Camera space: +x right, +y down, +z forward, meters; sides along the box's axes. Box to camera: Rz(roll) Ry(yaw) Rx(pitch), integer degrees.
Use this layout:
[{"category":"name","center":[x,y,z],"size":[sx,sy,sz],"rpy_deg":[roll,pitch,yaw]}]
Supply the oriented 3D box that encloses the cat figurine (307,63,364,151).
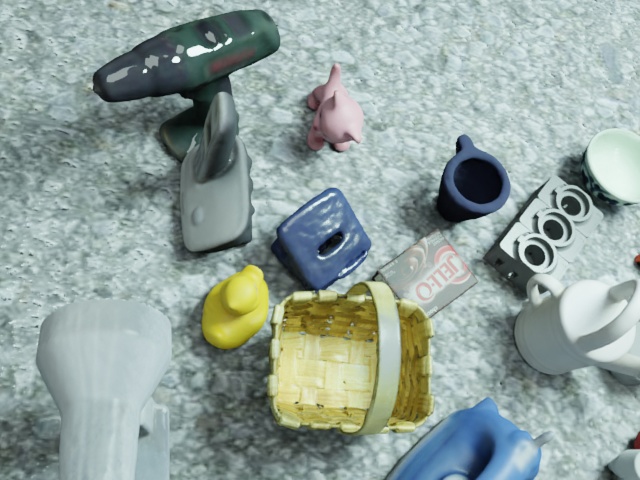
[{"category":"cat figurine","center":[0.023,-0.176,0.774],"size":[0.067,0.117,0.128],"rpy_deg":[1,70,-10]}]

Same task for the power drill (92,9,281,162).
[{"category":"power drill","center":[-0.153,-0.181,0.694],"size":[0.230,0.208,0.075],"rpy_deg":[-37,80,-20]}]

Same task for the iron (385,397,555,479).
[{"category":"iron","center":[0.143,0.285,0.616],"size":[0.259,0.141,0.118],"rpy_deg":[-36,80,-20]}]

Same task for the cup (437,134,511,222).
[{"category":"cup","center":[0.194,-0.075,0.781],"size":[0.092,0.095,0.117],"rpy_deg":[-7,72,-13]}]

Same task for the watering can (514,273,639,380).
[{"category":"watering can","center":[0.331,0.103,0.689],"size":[0.173,0.194,0.101],"rpy_deg":[23,68,-1]}]

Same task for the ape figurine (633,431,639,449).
[{"category":"ape figurine","center":[0.437,0.266,0.704],"size":[0.076,0.092,0.078],"rpy_deg":[-39,81,-20]}]

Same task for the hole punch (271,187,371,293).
[{"category":"hole punch","center":[0.007,0.003,0.720],"size":[0.109,0.091,0.101],"rpy_deg":[-38,81,-20]}]

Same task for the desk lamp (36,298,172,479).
[{"category":"desk lamp","center":[-0.198,0.177,0.553],"size":[0.118,0.213,0.203],"rpy_deg":[-3,71,-11]}]

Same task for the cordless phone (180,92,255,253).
[{"category":"cordless phone","center":[-0.121,-0.074,0.674],"size":[0.094,0.185,0.147],"rpy_deg":[-5,71,-12]}]

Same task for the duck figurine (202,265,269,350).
[{"category":"duck figurine","center":[-0.098,0.076,0.677],"size":[0.077,0.086,0.105],"rpy_deg":[29,68,1]}]
